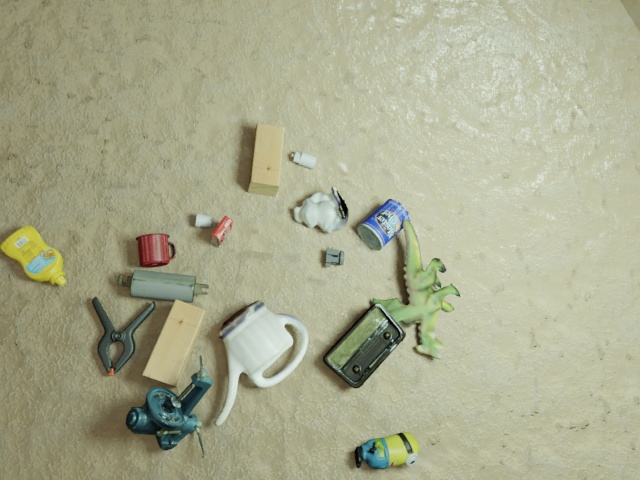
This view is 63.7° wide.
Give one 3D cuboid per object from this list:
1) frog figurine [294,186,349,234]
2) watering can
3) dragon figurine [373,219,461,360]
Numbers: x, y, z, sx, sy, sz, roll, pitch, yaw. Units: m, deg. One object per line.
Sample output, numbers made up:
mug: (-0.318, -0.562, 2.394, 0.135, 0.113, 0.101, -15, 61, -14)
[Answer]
frog figurine: (0.005, -0.081, 1.612, 0.158, 0.123, 0.138, -24, 86, 17)
watering can: (-0.195, 0.312, 1.404, 0.352, 0.102, 0.225, -37, 81, -22)
dragon figurine: (0.274, 0.165, 1.565, 0.244, 0.121, 0.412, -29, 82, -11)
